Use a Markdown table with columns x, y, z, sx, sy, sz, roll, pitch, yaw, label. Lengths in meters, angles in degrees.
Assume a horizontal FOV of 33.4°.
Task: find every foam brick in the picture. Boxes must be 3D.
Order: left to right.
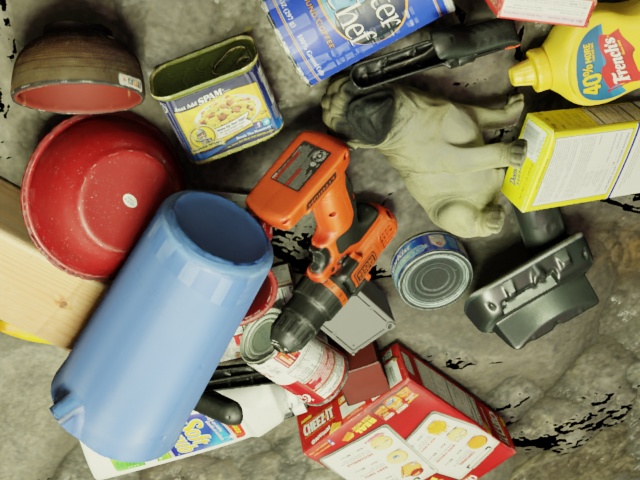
| x | y | z | sx | sy | sz | roll | pitch | yaw | label |
| --- | --- | --- | --- | --- | --- | --- | --- | --- | --- |
| 0.042 | 0.134 | 1.186 | 0.051 | 0.078 | 0.053 | -18 | 129 | 3 | foam brick |

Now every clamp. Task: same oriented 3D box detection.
| x | y | z | sx | sy | sz | roll | pitch | yaw | label |
| --- | --- | --- | --- | --- | --- | --- | --- | --- | --- |
| -0.144 | 0.153 | 1.148 | 0.210 | 0.164 | 0.036 | 4 | 100 | 22 | clamp |
| 0.122 | -0.171 | 0.936 | 0.171 | 0.120 | 0.039 | -22 | 101 | -28 | clamp |

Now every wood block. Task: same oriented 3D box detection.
| x | y | z | sx | sy | sz | roll | pitch | yaw | label |
| --- | --- | --- | --- | --- | --- | --- | --- | --- | --- |
| -0.292 | 0.015 | 1.017 | 0.205 | 0.090 | 0.091 | 33 | 114 | -31 | wood block |

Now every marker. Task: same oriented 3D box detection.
| x | y | z | sx | sy | sz | roll | pitch | yaw | label |
| --- | --- | --- | --- | --- | --- | --- | --- | --- | --- |
| -0.074 | 0.214 | 1.262 | 0.121 | 0.020 | 0.020 | -21 | 129 | 5 | marker |

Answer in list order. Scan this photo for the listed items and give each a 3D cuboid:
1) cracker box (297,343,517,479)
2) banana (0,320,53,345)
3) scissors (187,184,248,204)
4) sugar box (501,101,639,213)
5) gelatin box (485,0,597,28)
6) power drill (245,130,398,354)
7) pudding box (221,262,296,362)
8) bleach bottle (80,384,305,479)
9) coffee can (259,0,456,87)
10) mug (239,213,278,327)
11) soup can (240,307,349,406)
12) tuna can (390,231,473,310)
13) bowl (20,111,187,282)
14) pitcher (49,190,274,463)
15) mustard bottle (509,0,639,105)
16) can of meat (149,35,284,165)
| x | y | z | sx | sy | sz | roll | pitch | yaw | label |
| --- | --- | --- | --- | --- | --- | --- | --- | --- | --- |
| 0.104 | 0.233 | 1.282 | 0.164 | 0.072 | 0.213 | -40 | 126 | 20 | cracker box |
| -0.231 | 0.102 | 1.113 | 0.197 | 0.070 | 0.037 | 14 | 89 | -7 | banana |
| -0.150 | -0.033 | 1.056 | 0.201 | 0.016 | 0.096 | 18 | 123 | -24 | scissors |
| 0.270 | -0.085 | 1.055 | 0.175 | 0.048 | 0.093 | -10 | 132 | -31 | sugar box |
| 0.190 | -0.220 | 0.944 | 0.089 | 0.073 | 0.030 | 3 | 126 | -13 | gelatin box |
| -0.007 | 0.001 | 1.018 | 0.184 | 0.057 | 0.187 | -53 | 148 | -19 | power drill |
| -0.075 | 0.079 | 1.145 | 0.113 | 0.039 | 0.090 | -15 | 130 | -3 | pudding box |
| -0.143 | 0.195 | 1.208 | 0.250 | 0.068 | 0.102 | -14 | 126 | -5 | bleach bottle |
| 0.029 | -0.207 | 0.902 | 0.140 | 0.103 | 0.102 | -27 | 128 | 9 | coffee can |
| -0.086 | 0.019 | 1.067 | 0.093 | 0.081 | 0.117 | 24 | 119 | -27 | mug |
| -0.027 | 0.123 | 1.121 | 0.069 | 0.068 | 0.102 | -38 | 128 | 17 | soup can |
| 0.121 | 0.034 | 1.153 | 0.086 | 0.034 | 0.086 | -6 | 128 | -8 | tuna can |
| -0.184 | -0.037 | 0.969 | 0.161 | 0.055 | 0.162 | -6 | 101 | -31 | bowl |
| -0.133 | 0.074 | 0.966 | 0.145 | 0.149 | 0.243 | 25 | 122 | -14 | pitcher |
| 0.272 | -0.178 | 1.004 | 0.191 | 0.058 | 0.096 | -14 | 126 | 0 | mustard bottle |
| -0.091 | -0.126 | 0.970 | 0.102 | 0.057 | 0.084 | -20 | 131 | 4 | can of meat |
